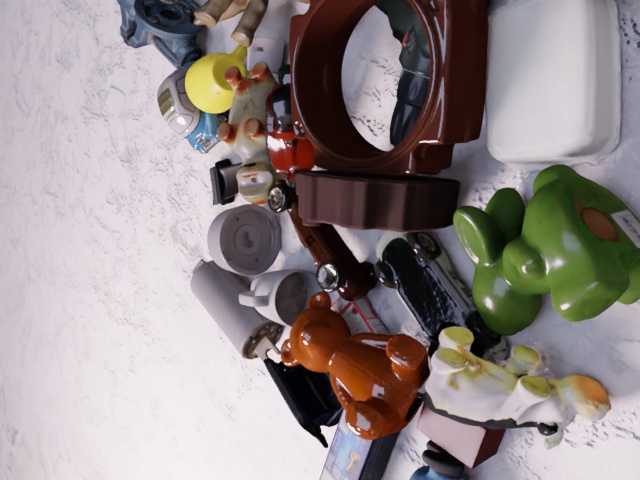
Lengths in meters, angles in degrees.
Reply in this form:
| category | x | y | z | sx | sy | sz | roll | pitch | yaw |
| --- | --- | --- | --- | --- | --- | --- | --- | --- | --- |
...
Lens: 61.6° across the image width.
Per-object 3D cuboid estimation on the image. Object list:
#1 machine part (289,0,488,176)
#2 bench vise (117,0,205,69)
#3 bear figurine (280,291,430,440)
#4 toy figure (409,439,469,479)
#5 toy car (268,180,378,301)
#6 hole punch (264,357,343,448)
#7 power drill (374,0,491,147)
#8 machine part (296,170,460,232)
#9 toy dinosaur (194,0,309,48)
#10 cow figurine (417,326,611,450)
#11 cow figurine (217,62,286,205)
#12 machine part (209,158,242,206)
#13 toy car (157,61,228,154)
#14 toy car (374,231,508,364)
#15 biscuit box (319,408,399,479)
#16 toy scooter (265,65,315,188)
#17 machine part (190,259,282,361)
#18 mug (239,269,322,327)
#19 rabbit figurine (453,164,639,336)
| category | x | y | z | sx | sy | sz | roll | pitch | yaw |
| --- | --- | --- | --- | --- | --- | --- | --- | --- | --- |
| machine part | 0.062 | -0.170 | 0.554 | 0.201 | 0.087 | 0.201 | 12 | 110 | 41 |
| bench vise | -0.278 | -0.424 | 0.931 | 0.224 | 0.129 | 0.240 | 56 | 145 | 18 |
| bear figurine | 0.029 | 0.134 | 0.628 | 0.196 | 0.131 | 0.120 | 32 | 82 | 29 |
| toy figure | 0.132 | 0.325 | 0.608 | 0.089 | 0.082 | 0.180 | 20 | 104 | 45 |
| toy car | -0.001 | -0.002 | 0.714 | 0.053 | 0.089 | 0.202 | -52 | 59 | 29 |
| hole punch | -0.008 | 0.198 | 0.741 | 0.142 | 0.092 | 0.115 | 50 | 168 | 28 |
| power drill | 0.086 | -0.245 | 0.623 | 0.207 | 0.086 | 0.232 | 49 | 123 | 36 |
| machine part | 0.063 | -0.046 | 0.597 | 0.180 | 0.179 | 0.056 | 12 | 104 | 44 |
| toy dinosaur | -0.042 | -0.393 | 0.675 | 0.472 | 0.105 | 0.198 | -11 | 61 | 50 |
| cow figurine | 0.184 | 0.155 | 0.525 | 0.167 | 0.068 | 0.098 | 17 | 121 | 10 |
| cow figurine | -0.088 | -0.143 | 0.782 | 0.086 | 0.127 | 0.195 | -8 | 69 | 23 |
| machine part | -0.140 | -0.100 | 0.884 | 0.139 | 0.039 | 0.084 | -6 | 83 | 46 |
| toy car | -0.224 | -0.231 | 0.916 | 0.109 | 0.103 | 0.161 | -24 | 73 | 44 |
| toy car | 0.132 | 0.067 | 0.611 | 0.073 | 0.056 | 0.202 | -46 | 63 | 29 |
| biscuit box | 0.049 | 0.284 | 0.699 | 0.059 | 0.063 | 0.202 | 32 | 113 | 40 |
| toy scooter | -0.032 | -0.150 | 0.713 | 0.075 | 0.184 | 0.135 | 2 | 122 | 6 |
| machine part | -0.138 | 0.108 | 0.866 | 0.243 | 0.079 | 0.079 | 44 | 121 | 36 |
| mug | -0.066 | 0.083 | 0.779 | 0.107 | 0.109 | 0.080 | 0 | 98 | 58 |
| rabbit figurine | 0.195 | 0.023 | 0.507 | 0.159 | 0.121 | 0.170 | 56 | 142 | 19 |
